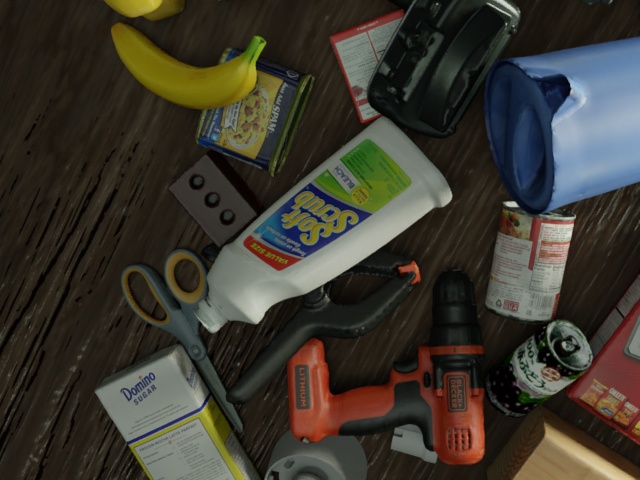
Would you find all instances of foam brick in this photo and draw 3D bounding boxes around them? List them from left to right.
[{"bbox_3d":[-0.099,-0.041,1.022,0.053,0.051,0.078,-40,94,11],"label":"foam brick"}]

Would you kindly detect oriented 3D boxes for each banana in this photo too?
[{"bbox_3d":[-0.123,-0.156,0.971,0.198,0.037,0.069,14,94,37],"label":"banana"}]

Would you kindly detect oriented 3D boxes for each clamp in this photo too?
[{"bbox_3d":[-0.008,0.065,1.005,0.210,0.036,0.164,-9,66,8],"label":"clamp"}]

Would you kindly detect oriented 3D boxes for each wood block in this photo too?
[{"bbox_3d":[0.273,0.258,1.020,0.206,0.090,0.091,33,103,-1],"label":"wood block"}]

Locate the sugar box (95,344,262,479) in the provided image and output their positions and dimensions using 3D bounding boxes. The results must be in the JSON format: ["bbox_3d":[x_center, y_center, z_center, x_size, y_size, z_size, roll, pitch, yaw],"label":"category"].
[{"bbox_3d":[-0.139,0.199,1.070,0.093,0.048,0.176,-26,98,15],"label":"sugar box"}]

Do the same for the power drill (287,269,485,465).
[{"bbox_3d":[0.064,0.123,1.021,0.188,0.057,0.184,-4,80,12],"label":"power drill"}]

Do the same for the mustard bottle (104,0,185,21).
[{"bbox_3d":[-0.166,-0.241,0.921,0.058,0.191,0.096,-16,98,8],"label":"mustard bottle"}]

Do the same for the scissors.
[{"bbox_3d":[-0.114,0.092,1.067,0.096,0.016,0.202,-42,94,12],"label":"scissors"}]

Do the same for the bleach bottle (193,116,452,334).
[{"bbox_3d":[-0.006,0.001,0.978,0.251,0.068,0.103,-40,66,-1],"label":"bleach bottle"}]

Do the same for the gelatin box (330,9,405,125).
[{"bbox_3d":[0.058,-0.161,0.994,0.073,0.030,0.089,-20,98,8],"label":"gelatin box"}]

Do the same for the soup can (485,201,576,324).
[{"bbox_3d":[0.195,0.020,0.994,0.068,0.068,0.102,9,102,4],"label":"soup can"}]

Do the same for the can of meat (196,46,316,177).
[{"bbox_3d":[-0.062,-0.122,1.001,0.084,0.057,0.102,22,101,4],"label":"can of meat"}]

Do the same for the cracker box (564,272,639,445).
[{"bbox_3d":[0.354,0.098,0.991,0.164,0.072,0.214,34,101,-2],"label":"cracker box"}]

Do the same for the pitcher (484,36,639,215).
[{"bbox_3d":[0.270,-0.109,0.917,0.242,0.149,0.145,-14,114,-11],"label":"pitcher"}]
